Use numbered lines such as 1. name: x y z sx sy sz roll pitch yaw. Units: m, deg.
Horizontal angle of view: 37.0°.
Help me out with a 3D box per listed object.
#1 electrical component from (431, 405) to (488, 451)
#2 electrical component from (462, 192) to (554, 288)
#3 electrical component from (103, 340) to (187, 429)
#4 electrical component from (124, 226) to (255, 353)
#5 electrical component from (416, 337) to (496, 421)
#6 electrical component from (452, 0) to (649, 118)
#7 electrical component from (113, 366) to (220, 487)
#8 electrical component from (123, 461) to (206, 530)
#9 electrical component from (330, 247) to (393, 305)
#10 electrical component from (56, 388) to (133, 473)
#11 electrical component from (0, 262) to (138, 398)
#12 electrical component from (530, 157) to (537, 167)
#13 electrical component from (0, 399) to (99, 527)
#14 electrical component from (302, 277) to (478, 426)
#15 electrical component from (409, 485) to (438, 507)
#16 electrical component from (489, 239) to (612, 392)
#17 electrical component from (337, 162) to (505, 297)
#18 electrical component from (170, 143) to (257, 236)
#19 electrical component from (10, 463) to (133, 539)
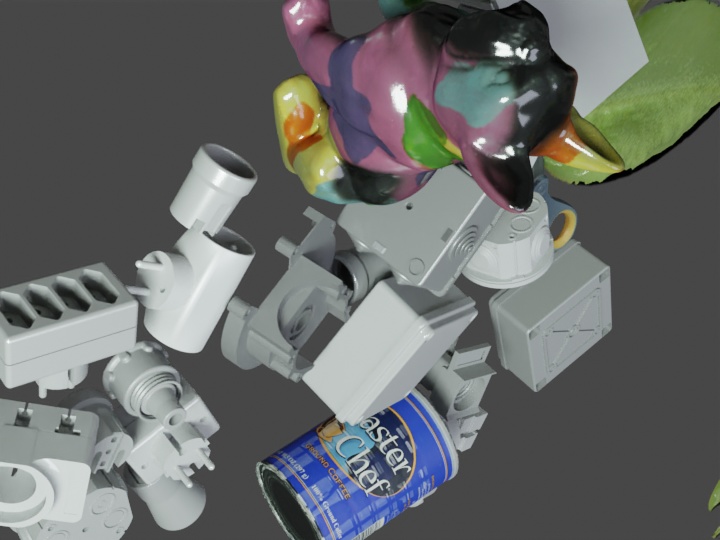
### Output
1. electrical component: 0.085 0.150 1.032 0.055 0.048 0.066 -11 131 -50
2. electrical component: 0.116 -0.028 0.870 0.080 0.080 0.051 -33 137 -20
3. electrical component: -0.139 0.081 0.720 0.048 0.062 0.048 -27 139 -27
4. electrical component: -0.117 0.008 0.691 0.079 0.044 0.077 11 114 -50
5. electrical component: 0.079 0.094 0.958 0.042 0.064 0.081 -8 128 -41
6. electrical component: 0.117 -0.177 0.711 0.089 0.062 0.150 -41 126 -10
7. electrical component: -0.130 0.120 0.753 0.066 0.077 0.047 -38 143 -13
8. electrical component: -0.148 0.161 0.805 0.044 0.044 0.065 -40 139 -12
9. electrical component: 0.000 0.000 0.810 0.046 0.040 0.040 -25 139 -38
10. electrical component: -0.178 0.108 0.719 0.040 0.046 0.040 -27 139 -26
11. electrical component: -0.184 0.047 0.654 0.083 0.047 0.075 -18 134 -35
12. electrical component: 0.101 -0.109 0.806 0.076 0.047 0.083 0 123 -46
13. electrical component: -0.209 0.117 0.652 0.089 0.055 0.050 11 120 -13
14. electrical component: 0.025 0.057 0.837 0.108 0.056 0.109 -52 164 22
15. electrical component: 0.060 0.200 1.054 0.062 0.048 0.048 -18 135 -44
16. electrical component: 0.184 0.043 1.025 0.109 0.056 0.108 -37 143 -15
17. electrical component: 0.043 -0.042 0.766 0.099 0.100 0.048 -55 157 10
18. electrical component: -0.092 -0.049 0.669 0.040 0.040 0.046 10 122 -50
19. electrical component: -0.200 0.162 0.741 0.080 0.051 0.080 -27 140 -26
